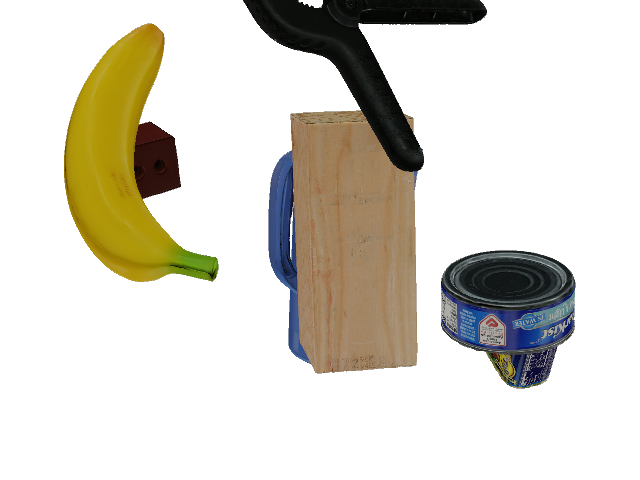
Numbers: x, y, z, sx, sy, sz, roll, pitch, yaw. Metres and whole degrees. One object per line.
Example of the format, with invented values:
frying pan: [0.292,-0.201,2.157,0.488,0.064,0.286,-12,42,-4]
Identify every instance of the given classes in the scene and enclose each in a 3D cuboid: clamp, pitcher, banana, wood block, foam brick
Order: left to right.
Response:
banana: [-0.107,-0.046,0.586,0.069,0.198,0.037,-7,-38,-14]
foam brick: [-0.176,-0.070,0.976,0.078,0.053,0.051,-19,32,-26]
pitcher: [0.021,0.009,1.128,0.149,0.243,0.145,6,13,2]
clamp: [0.016,-0.152,0.767,0.209,0.164,0.036,25,-28,-15]
wood block: [0.028,-0.003,0.899,0.090,0.206,0.091,-4,12,-8]

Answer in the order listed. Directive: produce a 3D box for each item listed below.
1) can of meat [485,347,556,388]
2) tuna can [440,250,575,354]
can of meat: [0.195,0.085,1.061,0.057,0.102,0.084,-14,-42,-14]
tuna can: [0.120,0.038,0.684,0.086,0.034,0.086,-3,24,1]
